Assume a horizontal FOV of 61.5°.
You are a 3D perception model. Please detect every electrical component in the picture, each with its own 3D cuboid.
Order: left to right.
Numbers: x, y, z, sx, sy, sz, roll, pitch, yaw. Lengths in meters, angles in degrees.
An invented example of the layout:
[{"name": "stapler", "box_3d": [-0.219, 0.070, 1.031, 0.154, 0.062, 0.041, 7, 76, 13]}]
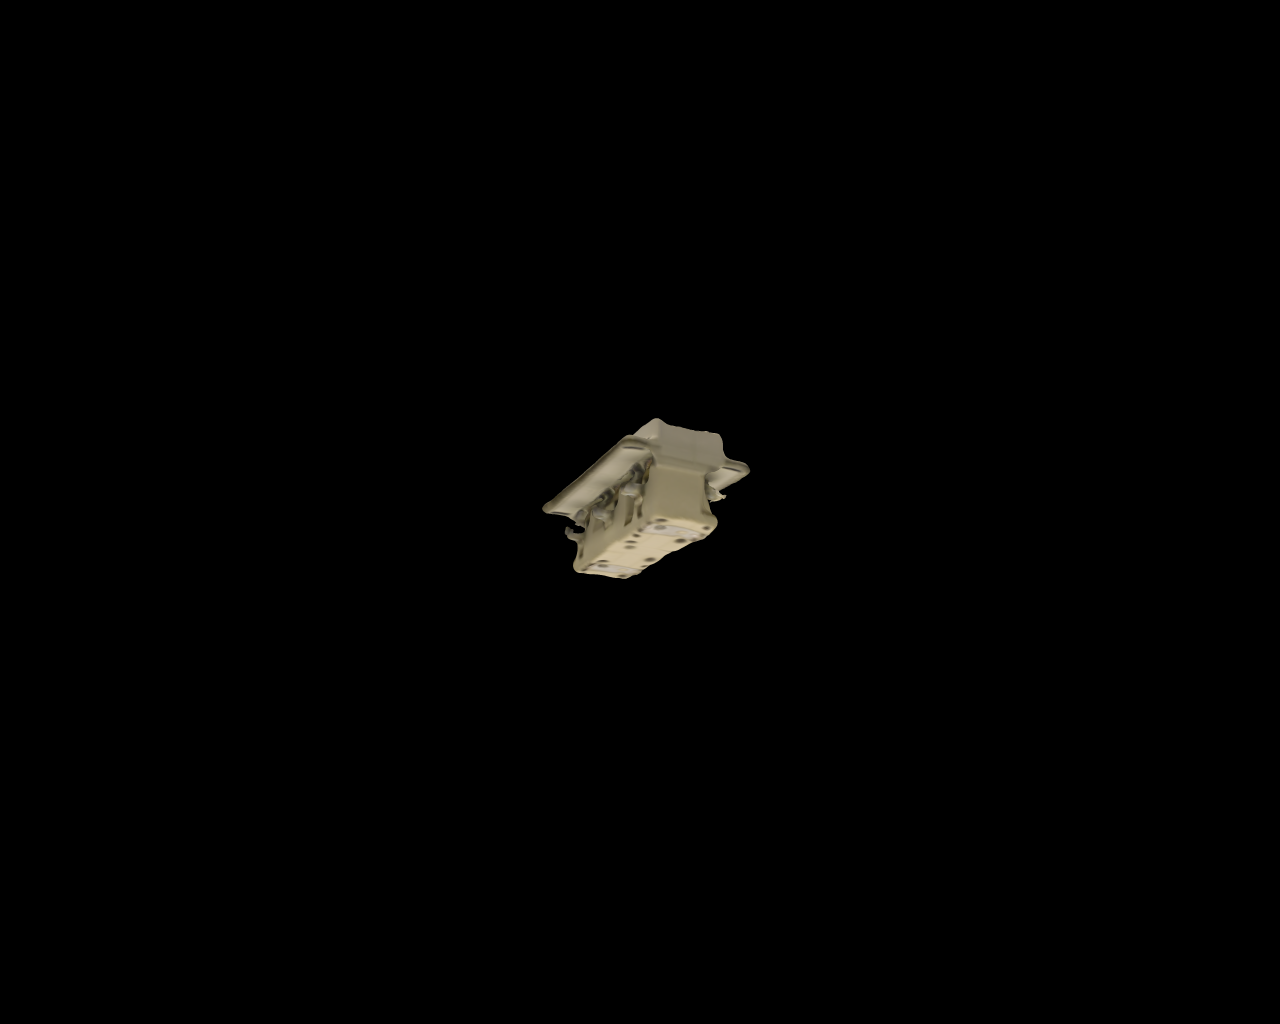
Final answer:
[{"name": "electrical component", "box_3d": [0.001, -0.003, 0.650, 0.079, 0.063, 0.121, 10, -22, -26]}]
